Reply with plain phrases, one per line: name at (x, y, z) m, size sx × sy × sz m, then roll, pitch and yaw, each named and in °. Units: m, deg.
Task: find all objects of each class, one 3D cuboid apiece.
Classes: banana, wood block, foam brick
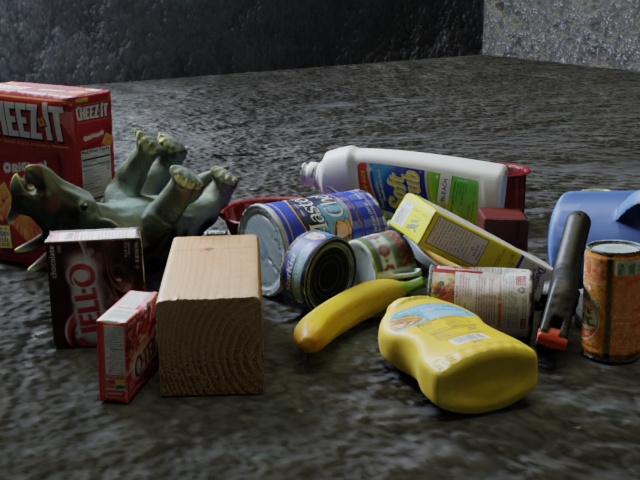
banana at (0.025, 0.071, 1.041) m, size 0.070 × 0.037 × 0.197 m, roll -30°, pitch -3°, yaw 42°
wood block at (-0.099, 0.064, 1.000) m, size 0.091 × 0.090 × 0.206 m, roll -2°, pitch 15°, yaw -3°
foam brick at (0.209, 0.006, 1.232) m, size 0.053 × 0.078 × 0.051 m, roll 2°, pitch 15°, yaw -1°

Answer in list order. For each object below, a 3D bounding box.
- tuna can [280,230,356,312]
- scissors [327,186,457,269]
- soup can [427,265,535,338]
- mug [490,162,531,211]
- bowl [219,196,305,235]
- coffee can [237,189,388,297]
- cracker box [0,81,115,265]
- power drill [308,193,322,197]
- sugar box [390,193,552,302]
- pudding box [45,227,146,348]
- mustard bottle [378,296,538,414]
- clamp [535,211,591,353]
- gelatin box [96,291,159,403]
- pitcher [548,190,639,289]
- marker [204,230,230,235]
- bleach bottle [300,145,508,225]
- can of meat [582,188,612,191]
tuna can at (-0.001, 0.034, 1.114) m, size 0.034 × 0.086 × 0.085 m, roll 16°, pitch 22°, yaw 40°
scissors at (0.103, -0.010, 1.267) m, size 0.202 × 0.016 × 0.096 m, roll 40°, pitch 24°, yaw 30°
soup can at (0.158, 0.060, 1.051) m, size 0.102 × 0.068 × 0.068 m, roll 2°, pitch 15°, yaw 8°
mug at (0.234, -0.061, 1.467) m, size 0.093 × 0.081 × 0.117 m, roll -6°, pitch 16°, yaw -20°
bowl at (-0.046, -0.011, 1.340) m, size 0.162 × 0.055 × 0.162 m, roll 0°, pitch 15°, yaw 0°
coffee can at (-0.008, 0.001, 1.202) m, size 0.140 × 0.103 × 0.103 m, roll -10°, pitch 18°, yaw -33°
cracker box at (-0.328, -0.075, 1.277) m, size 0.164 × 0.214 × 0.072 m, roll 9°, pitch 18°, yaw 30°
power drill at (0.079, -0.060, 1.487) m, size 0.185 × 0.057 × 0.187 m, roll -8°, pitch 7°, yaw 35°
sugar box at (0.168, 0.012, 1.138) m, size 0.176 × 0.048 × 0.093 m, roll 28°, pitch 7°, yaw -20°
pudding box at (-0.213, 0.046, 1.024) m, size 0.090 × 0.113 × 0.039 m, roll -3°, pitch 19°, yaw -8°
mustard bottle at (0.106, 0.092, 0.952) m, size 0.096 × 0.058 × 0.192 m, roll -11°, pitch 18°, yaw -18°
clamp at (0.230, 0.062, 1.033) m, size 0.039 × 0.120 × 0.171 m, roll 12°, pitch 38°, yaw 16°
gelatin box at (-0.165, 0.091, 0.931) m, size 0.030 × 0.073 × 0.089 m, roll 4°, pitch 15°, yaw 9°
pitcher at (0.371, 0.000, 1.137) m, size 0.243 × 0.149 × 0.144 m, roll 5°, pitch 16°, yaw 29°
marker at (-0.163, -0.004, 1.385) m, size 0.121 × 0.020 × 0.020 m, roll 1°, pitch 15°, yaw 4°
bleach bottle at (0.099, -0.059, 1.312) m, size 0.251 × 0.102 × 0.068 m, roll 8°, pitch 17°, yaw 15°
can of meat at (0.344, -0.011, 1.279) m, size 0.057 × 0.084 × 0.102 m, roll -6°, pitch 16°, yaw -20°
